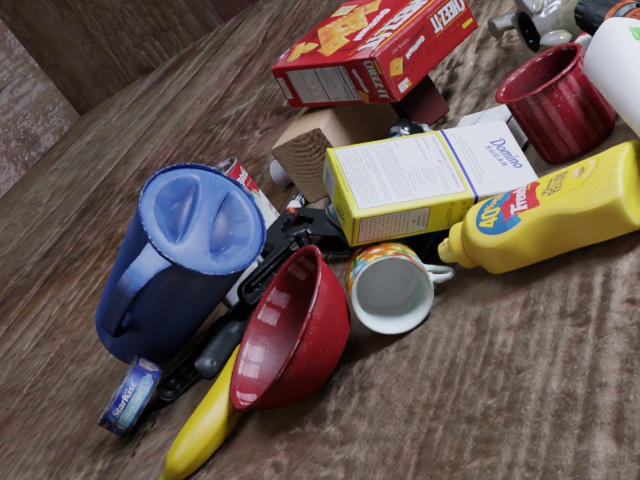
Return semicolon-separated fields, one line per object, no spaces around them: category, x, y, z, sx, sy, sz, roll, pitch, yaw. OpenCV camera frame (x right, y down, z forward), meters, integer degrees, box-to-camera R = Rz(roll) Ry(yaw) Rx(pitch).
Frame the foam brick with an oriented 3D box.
foam brick;0.117;-0.182;1.344;0.053;0.078;0.051;-36;19;-3

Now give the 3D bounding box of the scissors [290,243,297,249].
scissors;0.027;-0.050;1.293;0.202;0.016;0.096;-35;18;7

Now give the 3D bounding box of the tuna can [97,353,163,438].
tuna can;-0.200;0.164;1.126;0.086;0.033;0.086;-58;7;12

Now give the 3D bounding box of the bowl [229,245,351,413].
bowl;-0.019;0.088;0.948;0.162;0.055;0.162;-54;19;27

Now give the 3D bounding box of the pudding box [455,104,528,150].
pudding box;0.167;-0.094;1.111;0.090;0.039;0.113;-12;34;50

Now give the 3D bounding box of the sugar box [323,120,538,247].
sugar box;0.099;-0.053;0.962;0.176;0.048;0.093;-8;49;-14

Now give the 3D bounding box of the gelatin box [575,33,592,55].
gelatin box;0.290;-0.190;1.126;0.073;0.030;0.089;-7;36;54

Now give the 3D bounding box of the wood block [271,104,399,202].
wood block;0.031;-0.154;1.411;0.090;0.090;0.205;-21;25;40

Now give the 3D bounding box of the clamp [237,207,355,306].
clamp;-0.008;0.001;1.171;0.164;0.036;0.210;-17;19;6

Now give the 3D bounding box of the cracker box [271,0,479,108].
cracker box;0.063;-0.241;1.329;0.164;0.072;0.214;-45;28;-26

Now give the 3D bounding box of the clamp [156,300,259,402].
clamp;-0.106;0.106;1.135;0.120;0.039;0.171;-28;14;44

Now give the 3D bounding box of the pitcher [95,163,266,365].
pitcher;-0.167;0.043;1.135;0.243;0.149;0.145;127;142;-48

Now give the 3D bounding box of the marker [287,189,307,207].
marker;-0.025;-0.055;1.392;0.020;0.020;0.121;-23;24;36

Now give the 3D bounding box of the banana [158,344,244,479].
banana;-0.096;0.154;1.005;0.070;0.037;0.197;-21;24;45

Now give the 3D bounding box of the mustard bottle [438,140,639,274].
mustard bottle;0.179;-0.017;0.879;0.192;0.058;0.096;-23;22;38

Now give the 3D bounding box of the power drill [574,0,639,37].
power drill;0.361;-0.245;1.045;0.187;0.057;0.185;-39;35;0

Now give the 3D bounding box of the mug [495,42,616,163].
mug;0.236;-0.134;1.010;0.117;0.081;0.093;-33;19;13

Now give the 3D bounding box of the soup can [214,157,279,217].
soup can;-0.106;-0.048;1.391;0.068;0.102;0.068;-33;19;13

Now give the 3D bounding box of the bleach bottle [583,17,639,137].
bleach bottle;0.289;-0.103;0.851;0.251;0.102;0.068;-94;22;-60
